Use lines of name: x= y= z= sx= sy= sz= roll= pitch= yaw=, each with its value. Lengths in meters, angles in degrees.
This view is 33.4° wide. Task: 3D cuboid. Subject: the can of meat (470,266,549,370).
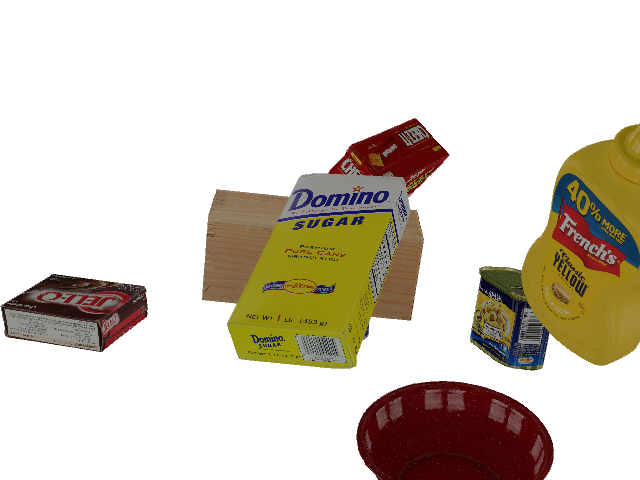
can of meat: x=0.207 y=0.084 z=1.153 sx=0.057 sy=0.084 sz=0.102 roll=2 pitch=16 yaw=-22

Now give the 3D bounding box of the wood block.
wood block: x=-0.009 y=0.014 z=1.064 sx=0.206 sy=0.091 sz=0.090 roll=6 pitch=21 yaw=-2

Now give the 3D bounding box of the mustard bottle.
mustard bottle: x=0.189 y=-0.007 z=0.690 sx=0.058 sy=0.096 sz=0.192 roll=-20 pitch=-35 yaw=-22

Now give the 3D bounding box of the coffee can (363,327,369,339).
coffee can: x=0.022 y=0.060 z=1.463 sx=0.103 sy=0.140 sz=0.103 roll=3 pitch=24 yaw=-1

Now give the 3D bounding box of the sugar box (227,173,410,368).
sugar box: x=0.003 y=0.018 z=0.820 sx=0.093 sy=0.048 sz=0.176 roll=3 pitch=45 yaw=20

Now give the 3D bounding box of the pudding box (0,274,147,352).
pudding box: x=-0.240 y=0.070 z=1.049 sx=0.114 sy=0.039 sz=0.090 roll=4 pitch=19 yaw=20

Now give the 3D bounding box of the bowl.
bowl: x=0.110 y=0.186 z=0.891 sx=0.162 sy=0.055 sz=0.162 roll=0 pitch=29 yaw=0

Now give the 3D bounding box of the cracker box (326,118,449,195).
cracker box: x=0.032 y=-0.040 z=1.260 sx=0.214 sy=0.072 sz=0.163 roll=-47 pitch=-10 yaw=34
